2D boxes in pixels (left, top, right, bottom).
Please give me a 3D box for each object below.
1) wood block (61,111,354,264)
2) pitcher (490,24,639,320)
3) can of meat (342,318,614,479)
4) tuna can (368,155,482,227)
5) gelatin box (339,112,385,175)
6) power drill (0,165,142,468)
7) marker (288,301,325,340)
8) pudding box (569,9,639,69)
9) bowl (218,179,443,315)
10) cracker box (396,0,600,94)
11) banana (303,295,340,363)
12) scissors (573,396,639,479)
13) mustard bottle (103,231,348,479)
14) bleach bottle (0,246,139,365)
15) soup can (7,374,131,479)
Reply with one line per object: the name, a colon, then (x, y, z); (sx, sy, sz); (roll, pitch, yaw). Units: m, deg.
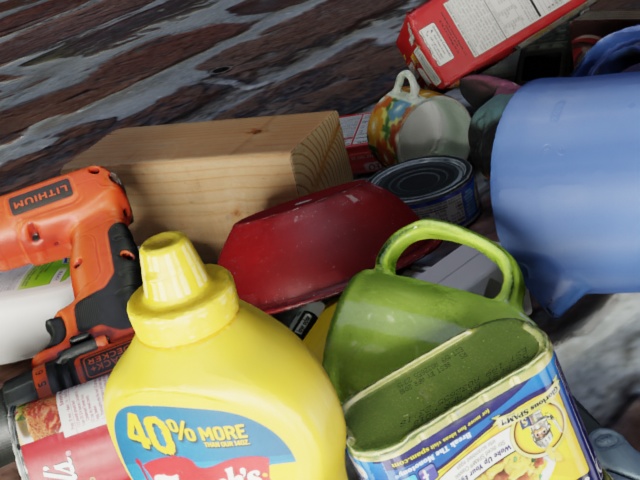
wood block: (-0.086, -0.039, 0.840); (0.206, 0.090, 0.090); (-1, 27, 27)
pitcher: (0.227, -0.044, 0.573); (0.243, 0.149, 0.144); (-2, 16, 41)
can of meat: (0.066, 0.093, 0.460); (0.102, 0.084, 0.057); (-29, 23, -9)
tuna can: (0.076, -0.032, 0.800); (0.086, 0.034, 0.086); (-12, 24, 6)
gelatin box: (0.038, -0.085, 0.940); (0.073, 0.030, 0.089); (-7, 25, 14)
power drill: (-0.166, 0.047, 0.668); (0.184, 0.057, 0.188); (-19, 51, -11)
marker: (-0.023, 0.074, 0.647); (0.020, 0.020, 0.121); (-3, 27, 24)
pudding box: (0.261, -0.139, 0.857); (0.114, 0.090, 0.039); (6, 31, 37)
bowl: (-0.005, 0.001, 0.692); (0.162, 0.055, 0.162); (-18, 6, 2)
cracker box: (0.171, -0.203, 0.887); (0.214, 0.072, 0.164); (-31, 2, 3)
banana: (0.001, 0.067, 0.605); (0.070, 0.037, 0.197); (-33, 10, 34)
scissors: (0.156, 0.100, 0.498); (0.096, 0.016, 0.201); (-10, 25, 6)
mustard bottle: (-0.034, 0.084, 0.424); (0.096, 0.191, 0.058); (-1, 28, 28)
bleach bottle: (-0.206, 0.049, 0.754); (0.251, 0.068, 0.102); (-8, 26, 9)
soup can: (-0.106, 0.105, 0.570); (0.102, 0.068, 0.068); (-18, 25, -9)
